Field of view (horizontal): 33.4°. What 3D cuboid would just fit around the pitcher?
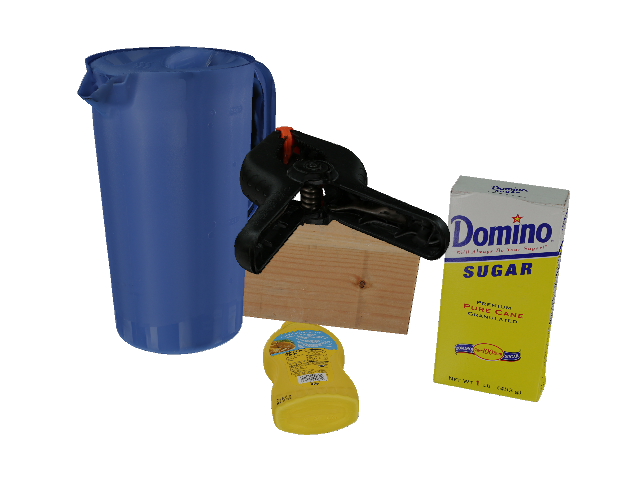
[{"bbox_3d":[-0.111,-0.038,0.884,0.149,0.243,0.145,0,19,-2],"label":"pitcher"}]

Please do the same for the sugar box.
[{"bbox_3d":[0.147,0.040,0.881,0.093,0.176,0.048,8,24,16],"label":"sugar box"}]

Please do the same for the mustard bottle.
[{"bbox_3d":[-0.018,0.146,1.248,0.096,0.058,0.191,-6,30,-7],"label":"mustard bottle"}]

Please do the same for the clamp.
[{"bbox_3d":[-0.012,-0.025,0.636,0.120,0.039,0.172,-3,23,-24],"label":"clamp"}]

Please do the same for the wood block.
[{"bbox_3d":[-0.011,0.027,1.067,0.206,0.091,0.090,7,20,-1],"label":"wood block"}]
